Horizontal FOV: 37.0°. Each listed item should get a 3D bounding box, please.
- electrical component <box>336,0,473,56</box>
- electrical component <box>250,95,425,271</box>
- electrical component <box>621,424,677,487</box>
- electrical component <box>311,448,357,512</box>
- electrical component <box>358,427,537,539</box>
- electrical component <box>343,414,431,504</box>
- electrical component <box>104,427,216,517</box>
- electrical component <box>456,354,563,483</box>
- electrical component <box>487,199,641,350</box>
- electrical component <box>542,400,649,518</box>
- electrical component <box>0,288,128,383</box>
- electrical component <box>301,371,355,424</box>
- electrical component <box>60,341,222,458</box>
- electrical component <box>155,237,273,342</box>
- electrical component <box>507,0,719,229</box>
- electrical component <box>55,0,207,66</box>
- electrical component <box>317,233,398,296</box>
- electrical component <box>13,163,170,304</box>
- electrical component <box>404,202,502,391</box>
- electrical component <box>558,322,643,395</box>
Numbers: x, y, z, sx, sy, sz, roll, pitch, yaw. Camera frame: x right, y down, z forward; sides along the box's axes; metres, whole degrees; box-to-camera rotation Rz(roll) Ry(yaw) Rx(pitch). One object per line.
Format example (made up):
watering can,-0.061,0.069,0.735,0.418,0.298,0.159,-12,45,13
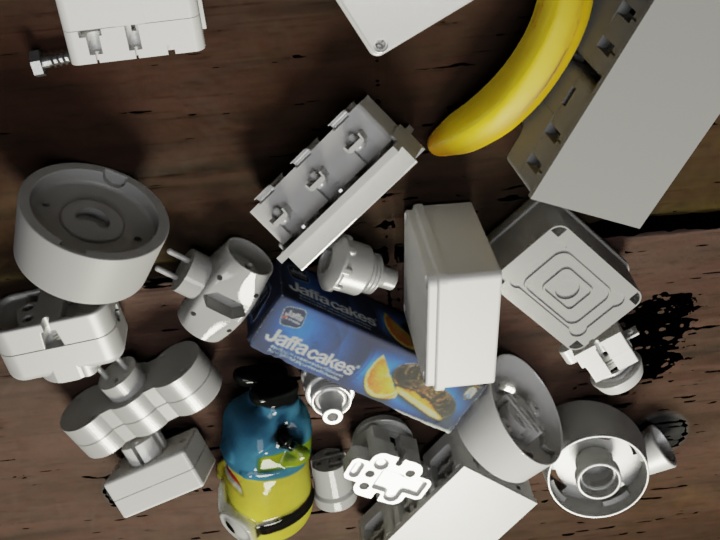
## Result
electrical component,0.026,-0.216,0.706,0.109,0.056,0.108,-29,122,13
electrical component,-0.019,-0.067,0.797,0.063,0.078,0.121,45,111,-6
electrical component,0.258,0.179,1.010,0.065,0.044,0.044,-35,121,23
electrical component,-0.025,0.192,0.988,0.040,0.040,0.046,-9,119,0
electrical component,0.078,0.225,1.007,0.089,0.061,0.150,30,116,-23
electrical component,0.022,0.168,0.965,0.078,0.057,0.058,20,119,-19
electrical component,-0.185,0.162,0.945,0.083,0.047,0.075,-24,104,14
electrical component,0.132,0.131,0.931,0.099,0.099,0.064,28,123,-23
electrical component,0.161,0.000,0.867,0.113,0.057,0.078,37,113,-26
electrical component,0.211,0.172,0.976,0.099,0.064,0.099,1,116,2
electrical component,-0.238,0.050,0.859,0.095,0.053,0.059,-12,124,2
electrical component,-0.025,0.104,0.914,0.048,0.062,0.048,-3,124,-4
electrical component,-0.192,0.097,0.897,0.138,0.052,0.073,-27,122,11
electrical component,-0.122,0.008,0.850,0.079,0.043,0.077,28,117,-23
electrical component,0.198,-0.131,0.768,0.105,0.060,0.186,12,123,-28
electrical component,-0.152,-0.176,0.717,0.089,0.050,0.055,-7,125,-2
electrical component,0.000,0.000,0.858,0.062,0.048,0.048,17,121,-24
electrical component,-0.200,-0.022,0.786,0.108,0.108,0.060,15,127,-15
electrical component,0.070,0.019,0.839,0.056,0.108,0.108,-5,124,-6
electrical component,0.214,0.074,0.931,0.066,0.048,0.055,-30,114,14
